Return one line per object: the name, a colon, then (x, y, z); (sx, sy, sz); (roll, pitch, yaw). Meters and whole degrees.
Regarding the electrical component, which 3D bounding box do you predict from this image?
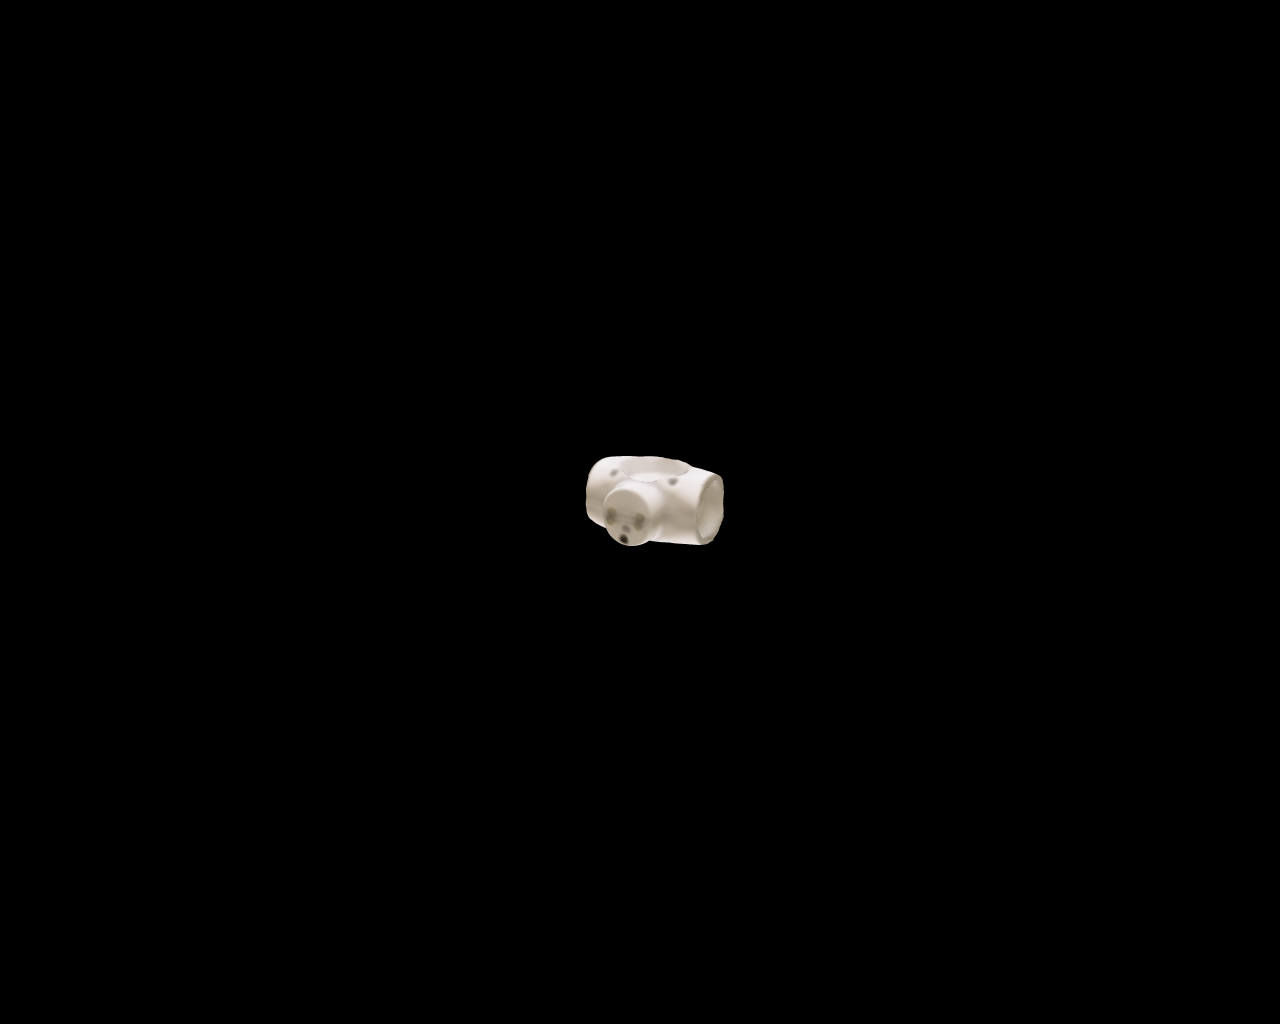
electrical component: (0.001, -0.003, 0.650); (0.077, 0.044, 0.079); (11, 23, 27)
